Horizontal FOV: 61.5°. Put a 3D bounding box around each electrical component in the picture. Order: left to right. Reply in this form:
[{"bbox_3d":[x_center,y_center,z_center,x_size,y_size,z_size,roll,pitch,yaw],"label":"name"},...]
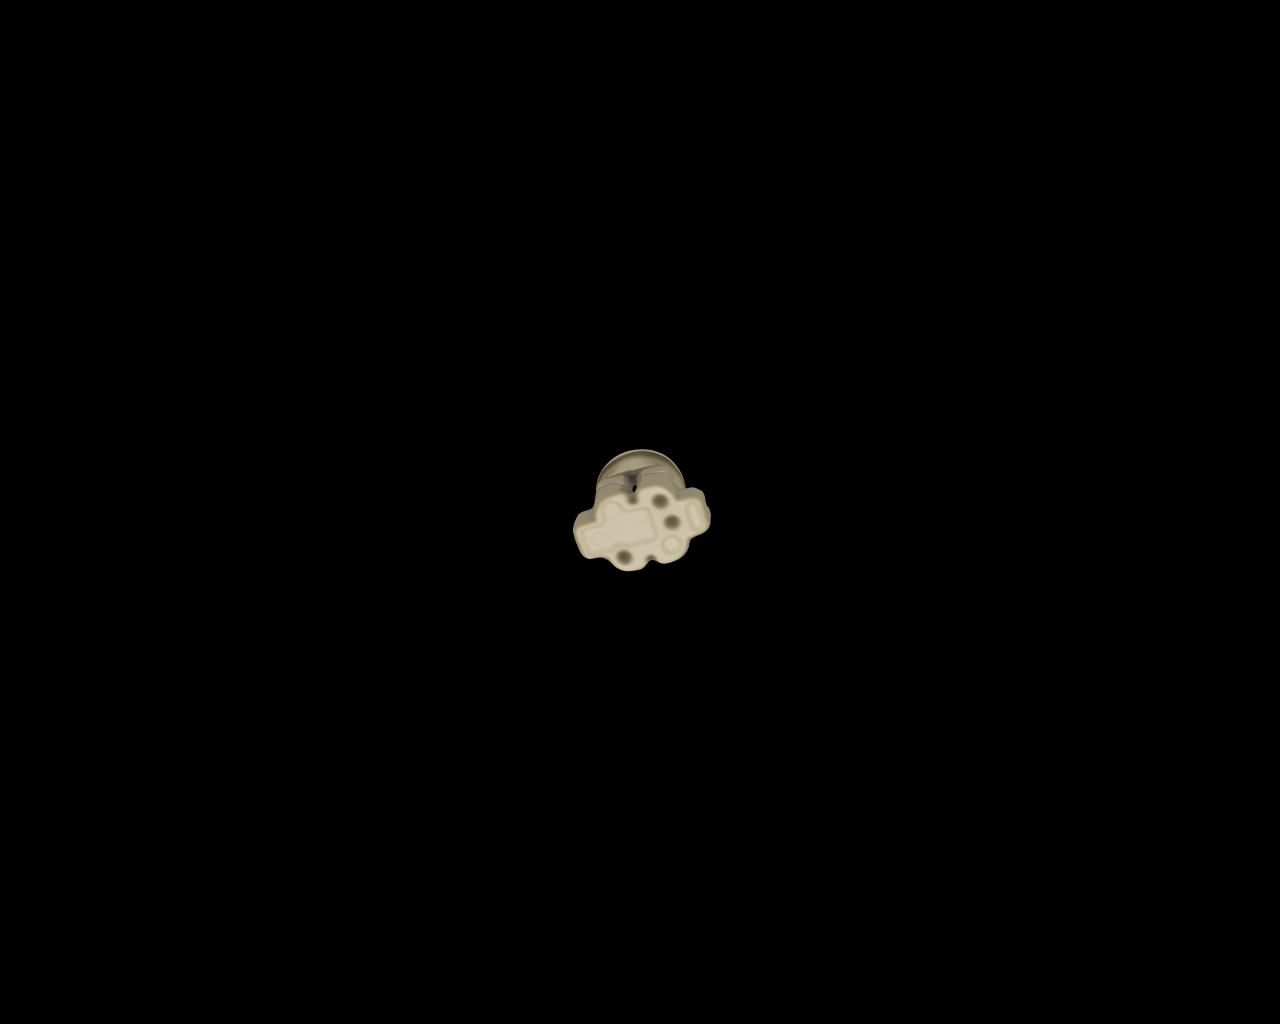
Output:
[{"bbox_3d":[0.001,-0.003,0.650,0.078,0.058,0.057,-14,26,7],"label":"electrical component"}]
